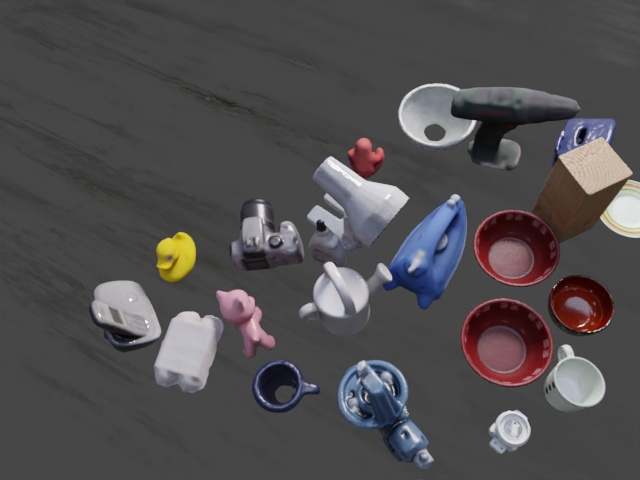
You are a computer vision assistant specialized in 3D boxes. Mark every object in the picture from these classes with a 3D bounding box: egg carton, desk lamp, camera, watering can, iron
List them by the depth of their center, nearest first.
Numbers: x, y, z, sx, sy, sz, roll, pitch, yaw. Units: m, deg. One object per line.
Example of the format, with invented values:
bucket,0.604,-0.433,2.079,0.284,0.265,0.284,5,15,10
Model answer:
watering can,0.044,0.096,1.039,0.100,0.194,0.173,40,75,21
egg carton,-0.247,0.211,1.084,0.107,0.069,0.150,10,67,11
iron,0.221,-0.006,1.097,0.118,0.141,0.258,26,70,17
desk lamp,0.064,-0.061,1.099,0.202,0.214,0.118,35,73,19
camera,-0.111,-0.019,1.160,0.143,0.101,0.137,-7,65,3

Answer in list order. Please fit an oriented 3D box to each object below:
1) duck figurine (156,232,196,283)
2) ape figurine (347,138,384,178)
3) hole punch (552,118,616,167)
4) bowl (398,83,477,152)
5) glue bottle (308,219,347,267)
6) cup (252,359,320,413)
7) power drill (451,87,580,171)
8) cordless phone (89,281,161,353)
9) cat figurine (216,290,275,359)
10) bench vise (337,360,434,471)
duck figurine,-0.301,0.026,1.166,0.077,0.086,0.104,13,67,12
ape figurine,0.095,-0.182,1.219,0.077,0.092,0.076,15,68,13
hole punch,0.542,-0.199,1.182,0.101,0.091,0.109,20,69,15
bowl,0.253,-0.253,1.246,0.167,0.075,0.167,-2,65,5
glue bottle,0.010,0.004,1.096,0.078,0.173,0.037,22,69,15
cup,-0.055,0.269,1.023,0.117,0.095,0.091,2,65,7
power drill,0.374,-0.229,1.148,0.229,0.208,0.076,13,67,12
cordless phone,-0.383,0.127,1.073,0.094,0.185,0.147,-31,66,-8
cat figurine,-0.143,0.148,1.076,0.067,0.118,0.127,-28,65,-7
bench vise,0.116,0.269,0.936,0.207,0.220,0.121,31,72,18
